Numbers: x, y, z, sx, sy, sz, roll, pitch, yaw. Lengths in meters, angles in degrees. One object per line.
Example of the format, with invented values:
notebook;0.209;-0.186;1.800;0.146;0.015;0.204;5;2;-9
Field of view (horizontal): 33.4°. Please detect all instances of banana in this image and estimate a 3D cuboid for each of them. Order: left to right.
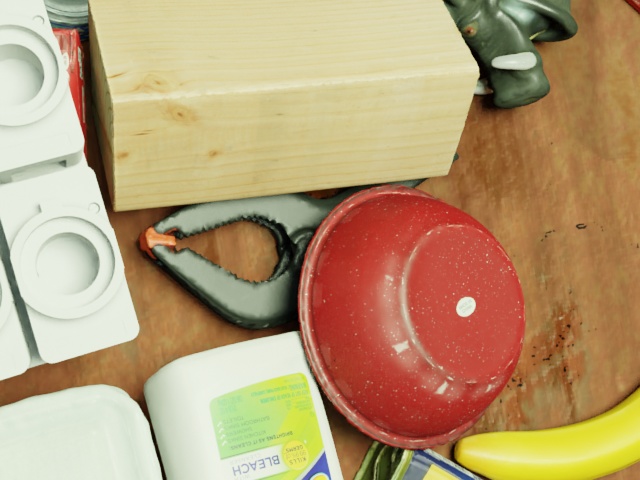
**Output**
banana;0.183;0.121;0.707;0.197;0.037;0.070;-26;73;-17

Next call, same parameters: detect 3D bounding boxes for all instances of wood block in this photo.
wood block;-0.025;-0.087;0.627;0.205;0.090;0.091;-7;51;-15

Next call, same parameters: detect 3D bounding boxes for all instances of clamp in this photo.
clamp;-0.004;0.001;0.666;0.209;0.036;0.164;13;80;-17

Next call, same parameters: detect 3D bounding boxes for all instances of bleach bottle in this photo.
bleach bottle;-0.016;0.182;0.584;0.102;0.068;0.251;-10;73;-33

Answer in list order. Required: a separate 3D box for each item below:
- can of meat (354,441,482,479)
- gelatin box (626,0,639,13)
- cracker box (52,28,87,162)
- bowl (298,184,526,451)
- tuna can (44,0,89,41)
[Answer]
can of meat;0.058;0.180;0.655;0.084;0.057;0.102;31;77;-12
gelatin box;0.260;-0.193;0.760;0.073;0.030;0.089;40;76;-8
cracker box;-0.237;-0.034;0.589;0.213;0.072;0.164;-1;85;-14
bowl;0.068;0.040;0.626;0.161;0.055;0.162;8;75;-32
tuna can;-0.151;-0.166;0.645;0.086;0.034;0.086;2;84;-15
